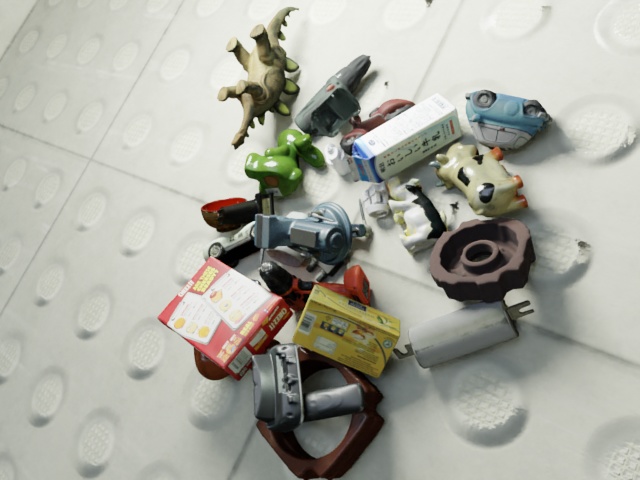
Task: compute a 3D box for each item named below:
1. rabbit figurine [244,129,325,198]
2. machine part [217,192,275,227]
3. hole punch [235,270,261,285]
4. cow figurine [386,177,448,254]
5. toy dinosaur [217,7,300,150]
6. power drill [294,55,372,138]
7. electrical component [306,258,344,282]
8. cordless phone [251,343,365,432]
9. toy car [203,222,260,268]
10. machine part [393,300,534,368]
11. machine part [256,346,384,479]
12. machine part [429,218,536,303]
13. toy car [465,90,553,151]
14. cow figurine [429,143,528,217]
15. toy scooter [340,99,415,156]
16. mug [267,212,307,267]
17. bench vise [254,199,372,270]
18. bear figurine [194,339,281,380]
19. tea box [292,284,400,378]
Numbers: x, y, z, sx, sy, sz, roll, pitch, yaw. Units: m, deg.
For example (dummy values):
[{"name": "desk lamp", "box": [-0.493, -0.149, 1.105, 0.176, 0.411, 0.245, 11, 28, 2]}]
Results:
[{"name": "rabbit figurine", "box": [-0.076, -0.197, 1.236, 0.159, 0.121, 0.170, -7, 50, 35]}, {"name": "machine part", "box": [-0.165, -0.063, 1.209, 0.139, 0.084, 0.039, -15, 27, -22]}, {"name": "hole punch", "box": [-0.208, 0.124, 1.181, 0.116, 0.092, 0.142, 0, 72, 34]}, {"name": "cow figurine", "box": [0.188, -0.062, 1.047, 0.098, 0.068, 0.167, -20, 63, 15]}, {"name": "toy dinosaur", "box": [-0.134, -0.422, 1.317, 0.105, 0.198, 0.471, 3, 70, 32]}, {"name": "power drill", "box": [0.037, -0.318, 1.203, 0.232, 0.086, 0.207, -41, 27, 16]}, {"name": "electrical component", "box": [0.015, 0.042, 1.128, 0.094, 0.021, 0.063, -49, 54, 5]}, {"name": "cordless phone", "box": [-0.019, 0.245, 0.928, 0.184, 0.088, 0.146, -13, 61, 12]}, {"name": "toy car", "box": [-0.173, 0.008, 1.220, 0.202, 0.073, 0.056, -24, 59, 18]}, {"name": "machine part", "box": [0.241, 0.157, 0.912, 0.243, 0.079, 0.079, -26, 58, 18]}, {"name": "machine part", "box": [-0.001, 0.310, 0.976, 0.201, 0.087, 0.201, 38, 91, 37]}, {"name": "machine part", "box": [0.277, 0.034, 0.922, 0.179, 0.056, 0.179, -19, 33, 13]}, {"name": "toy car", "box": [0.347, -0.220, 1.018, 0.162, 0.109, 0.102, 21, 103, 24]}, {"name": "cow figurine", "box": [0.286, -0.114, 0.999, 0.127, 0.085, 0.195, -22, 41, 6]}, {"name": "toy scooter", "box": [0.121, -0.257, 1.172, 0.184, 0.075, 0.135, -26, 34, 7]}, {"name": "mug", "box": [-0.049, -0.005, 1.153, 0.110, 0.080, 0.107, 5, 65, 34]}, {"name": "bench vise", "box": [-0.003, -0.014, 1.051, 0.224, 0.240, 0.128, -5, 90, 48]}, {"name": "bear figurine", "box": [-0.156, 0.216, 1.090, 0.196, 0.120, 0.132, -18, 57, 20]}, {"name": "tea box", "box": [0.047, 0.161, 0.954, 0.170, 0.068, 0.098, 24, 109, -1]}]
